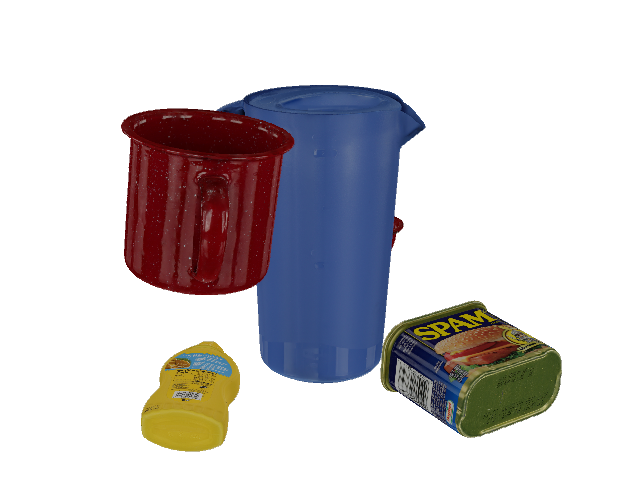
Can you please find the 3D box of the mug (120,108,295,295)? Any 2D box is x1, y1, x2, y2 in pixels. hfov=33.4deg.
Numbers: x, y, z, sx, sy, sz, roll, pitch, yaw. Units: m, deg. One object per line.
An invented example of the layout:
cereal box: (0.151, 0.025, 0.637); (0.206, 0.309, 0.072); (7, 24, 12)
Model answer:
mug: (-0.062, -0.017, 0.575); (0.093, 0.081, 0.117); (2, 21, -15)

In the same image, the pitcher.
pitcher: (-0.009, -0.008, 0.909); (0.144, 0.243, 0.149); (-12, 22, -35)

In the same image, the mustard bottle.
mustard bottle: (-0.147, 0.174, 1.273); (0.096, 0.058, 0.191); (4, 25, 4)

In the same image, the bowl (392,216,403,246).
bowl: (0.007, 0.012, 1.103); (0.162, 0.055, 0.162); (-4, 13, 1)

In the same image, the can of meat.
can of meat: (0.108, 0.091, 0.759); (0.101, 0.057, 0.084); (-13, 27, -33)
